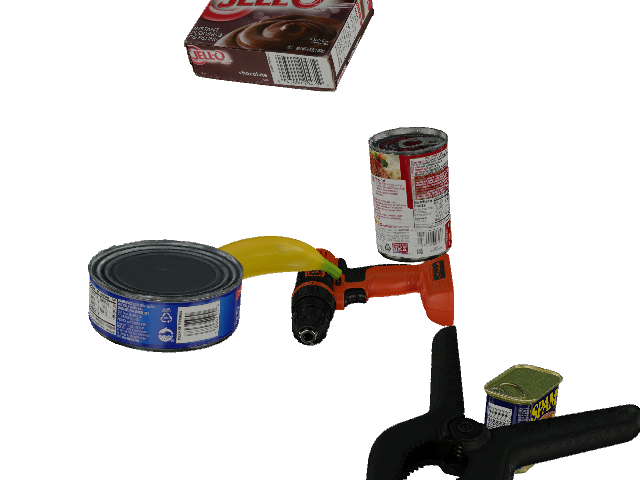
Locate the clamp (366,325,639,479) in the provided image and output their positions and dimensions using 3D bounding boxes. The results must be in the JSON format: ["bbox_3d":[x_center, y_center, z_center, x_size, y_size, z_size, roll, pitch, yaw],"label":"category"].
[{"bbox_3d":[0.091,0.131,0.716,0.209,0.036,0.165,-27,39,-35],"label":"clamp"}]

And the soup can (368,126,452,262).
[{"bbox_3d":[0.079,-0.040,0.925,0.068,0.102,0.068,-5,22,2],"label":"soup can"}]

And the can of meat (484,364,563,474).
[{"bbox_3d":[0.210,0.187,1.122,0.058,0.084,0.101,13,17,32],"label":"can of meat"}]

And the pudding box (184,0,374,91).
[{"bbox_3d":[-0.028,-0.153,0.765,0.114,0.090,0.039,11,-36,19],"label":"pudding box"}]

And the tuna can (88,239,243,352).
[{"bbox_3d":[-0.086,0.030,0.597,0.086,0.034,0.086,5,20,-2],"label":"tuna can"}]

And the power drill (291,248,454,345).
[{"bbox_3d":[0.060,0.064,1.241,0.187,0.057,0.184,1,28,4],"label":"power drill"}]

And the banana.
[{"bbox_3d":[-0.082,0.035,1.040,0.198,0.069,0.037,-15,21,20],"label":"banana"}]
